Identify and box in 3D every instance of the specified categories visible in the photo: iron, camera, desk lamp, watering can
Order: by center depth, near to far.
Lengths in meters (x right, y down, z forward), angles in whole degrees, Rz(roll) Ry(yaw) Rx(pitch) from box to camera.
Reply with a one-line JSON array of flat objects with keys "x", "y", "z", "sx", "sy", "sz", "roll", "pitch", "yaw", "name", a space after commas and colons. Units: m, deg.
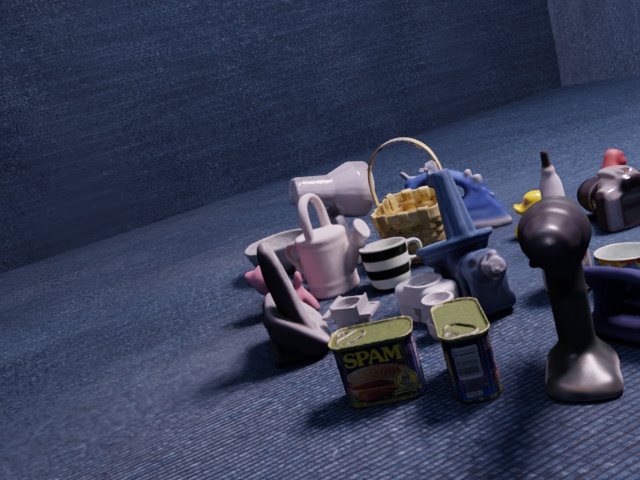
[{"x": 0.540, "y": -0.089, "z": 1.029, "sx": 0.143, "sy": 0.101, "sz": 0.136, "roll": -18, "pitch": 14, "yaw": -5, "name": "camera"}, {"x": 0.011, "y": 0.003, "z": 1.082, "sx": 0.172, "sy": 0.194, "sz": 0.101, "roll": -15, "pitch": 14, "yaw": 7, "name": "watering can"}, {"x": 0.027, "y": -0.048, "z": 1.222, "sx": 0.204, "sy": 0.214, "sz": 0.117, "roll": -22, "pitch": 15, "yaw": -21, "name": "desk lamp"}, {"x": 0.286, "y": -0.095, "z": 1.256, "sx": 0.257, "sy": 0.141, "sz": 0.119, "roll": -3, "pitch": 19, "yaw": 42, "name": "iron"}]

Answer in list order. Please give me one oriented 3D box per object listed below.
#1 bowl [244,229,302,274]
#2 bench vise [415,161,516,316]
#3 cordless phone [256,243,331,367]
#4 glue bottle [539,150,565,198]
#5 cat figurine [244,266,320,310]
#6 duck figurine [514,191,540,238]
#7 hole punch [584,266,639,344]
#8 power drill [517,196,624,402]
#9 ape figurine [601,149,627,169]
[{"x": -0.083, "y": 0.035, "z": 1.318, "sx": 0.167, "sy": 0.075, "sz": 0.167, "roll": -15, "pitch": 14, "yaw": 4, "name": "bowl"}, {"x": 0.217, "y": -0.010, "z": 0.843, "sx": 0.122, "sy": 0.220, "sz": 0.206, "roll": -23, "pitch": 15, "yaw": -24, "name": "bench vise"}, {"x": -0.052, "y": 0.081, "z": 0.871, "sx": 0.094, "sy": 0.185, "sz": 0.147, "roll": -18, "pitch": 14, "yaw": -6, "name": "cordless phone"}, {"x": 0.392, "y": -0.068, "z": 0.965, "sx": 0.037, "sy": 0.173, "sz": 0.078, "roll": -12, "pitch": 15, "yaw": 17, "name": "glue bottle"}, {"x": -0.074, "y": 0.081, "z": 1.036, "sx": 0.127, "sy": 0.118, "sz": 0.067, "roll": -2, "pitch": 20, "yaw": 44, "name": "cat figurine"}, {"x": 0.408, "y": -0.050, "z": 1.058, "sx": 0.104, "sy": 0.086, "sz": 0.078, "roll": -9, "pitch": 16, "yaw": 27, "name": "duck figurine"}, {"x": 0.367, "y": 0.059, "z": 0.669, "sx": 0.101, "sy": 0.091, "sz": 0.108, "roll": -24, "pitch": 16, "yaw": -28, "name": "hole punch"}, {"x": 0.253, "y": 0.051, "z": 0.587, "sx": 0.075, "sy": 0.208, "sz": 0.230, "roll": -10, "pitch": 15, "yaw": 24, "name": "power drill"}, {"x": 0.607, "y": -0.142, "z": 1.174, "sx": 0.076, "sy": 0.092, "sz": 0.078, "roll": -15, "pitch": 14, "yaw": 8, "name": "ape figurine"}]
